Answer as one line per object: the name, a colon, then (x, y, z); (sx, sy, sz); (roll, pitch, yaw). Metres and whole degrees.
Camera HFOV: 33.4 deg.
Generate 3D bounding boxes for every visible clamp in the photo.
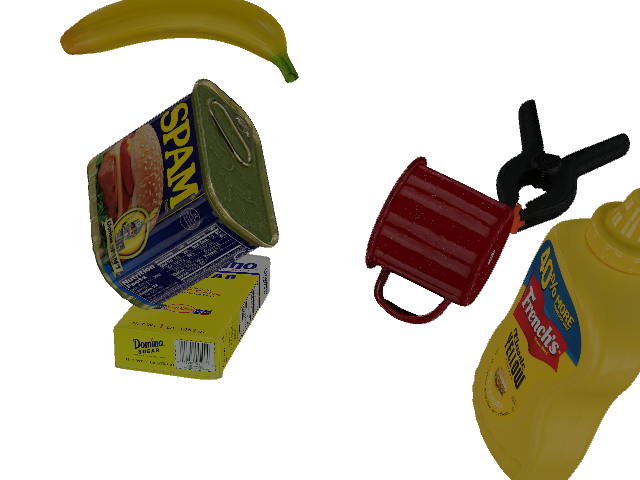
clamp: (0.223, -0.078, 1.088); (0.120, 0.039, 0.171); (29, 55, 30)

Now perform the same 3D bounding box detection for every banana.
banana: (-0.113, -0.176, 0.887); (0.198, 0.069, 0.037); (6, -34, 0)

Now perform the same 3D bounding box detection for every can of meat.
can of meat: (-0.077, -0.024, 0.577); (0.084, 0.102, 0.057); (-30, -41, 21)

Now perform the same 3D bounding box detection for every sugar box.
sugar box: (-0.109, 0.059, 0.948); (0.093, 0.048, 0.176); (6, 25, 9)

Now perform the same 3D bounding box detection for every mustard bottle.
mustard bottle: (0.140, 0.046, 0.583); (0.058, 0.096, 0.192); (5, -45, -12)

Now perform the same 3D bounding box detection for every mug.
mug: (0.085, 0.007, 0.788); (0.081, 0.117, 0.093); (27, -7, 15)
